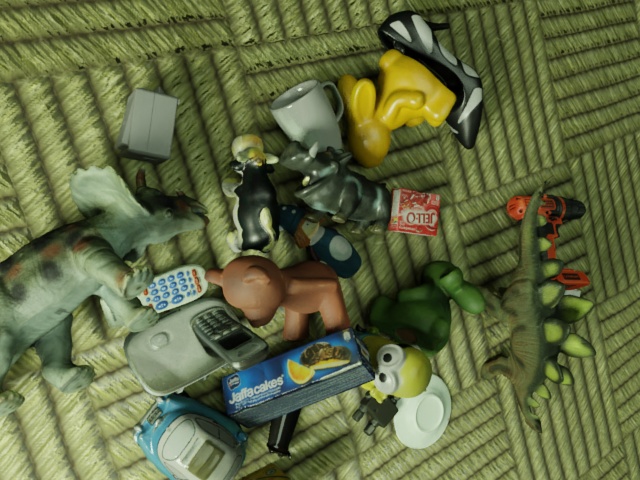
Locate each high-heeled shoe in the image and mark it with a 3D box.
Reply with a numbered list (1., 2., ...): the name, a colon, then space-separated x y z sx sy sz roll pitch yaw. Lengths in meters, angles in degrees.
1. high-heeled shoe: 0.185 -0.262 0.902 0.145 0.086 0.248 -19 95 -24

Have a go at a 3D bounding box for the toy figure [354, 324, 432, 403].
1. toy figure: 0.084 0.174 0.793 0.089 0.180 0.082 -9 97 -32

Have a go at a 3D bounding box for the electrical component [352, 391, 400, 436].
1. electrical component: 0.097 0.274 0.891 0.094 0.021 0.063 -43 109 -21

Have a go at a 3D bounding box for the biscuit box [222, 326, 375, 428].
1. biscuit box: -0.031 0.188 0.731 0.203 0.059 0.062 -24 140 9

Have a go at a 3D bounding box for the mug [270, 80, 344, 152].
1. mug: -0.007 -0.177 0.800 0.109 0.081 0.107 -45 122 -27

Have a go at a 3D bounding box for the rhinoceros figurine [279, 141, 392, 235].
1. rhinoceros figurine: 0.028 -0.074 0.761 0.190 0.073 0.112 24 79 -30

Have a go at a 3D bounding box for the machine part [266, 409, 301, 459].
1. machine part: -0.048 0.252 0.802 0.084 0.039 0.138 16 81 -36

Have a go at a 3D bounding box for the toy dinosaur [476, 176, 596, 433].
1. toy dinosaur: 0.372 0.126 0.942 0.105 0.199 0.470 -15 100 -31

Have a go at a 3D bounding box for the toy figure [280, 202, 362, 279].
1. toy figure: -0.002 -0.003 0.814 0.154 0.058 0.064 41 34 -22

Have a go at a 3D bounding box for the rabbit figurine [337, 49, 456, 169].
1. rabbit figurine: 0.102 -0.196 0.838 0.162 0.122 0.173 34 94 -33

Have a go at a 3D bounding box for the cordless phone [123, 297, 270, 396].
1. cordless phone: -0.149 0.144 0.660 0.146 0.184 0.088 -24 107 -27

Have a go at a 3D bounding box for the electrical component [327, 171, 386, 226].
1. electrical component: 0.042 -0.068 0.840 0.119 0.048 0.074 11 85 -28

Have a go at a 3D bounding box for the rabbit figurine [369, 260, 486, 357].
1. rabbit figurine: 0.181 0.091 0.877 0.121 0.159 0.170 43 55 -12

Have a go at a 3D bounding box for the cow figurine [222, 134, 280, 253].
1. cow figurine: -0.091 -0.066 0.739 0.068 0.098 0.167 -6 94 -23

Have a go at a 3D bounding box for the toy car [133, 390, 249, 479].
1. toy car: -0.158 0.272 0.704 0.161 0.103 0.109 47 69 -23

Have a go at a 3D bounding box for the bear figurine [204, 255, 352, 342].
1. bear figurine: -0.052 0.084 0.723 0.196 0.120 0.132 -1 85 -56

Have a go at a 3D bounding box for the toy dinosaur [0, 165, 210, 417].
1. toy dinosaur: -0.306 0.062 0.608 0.405 0.192 0.131 -39 153 -10

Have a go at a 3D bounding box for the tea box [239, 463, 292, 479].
1. tea box: -0.111 0.387 0.734 0.170 0.098 0.068 -16 98 -26
